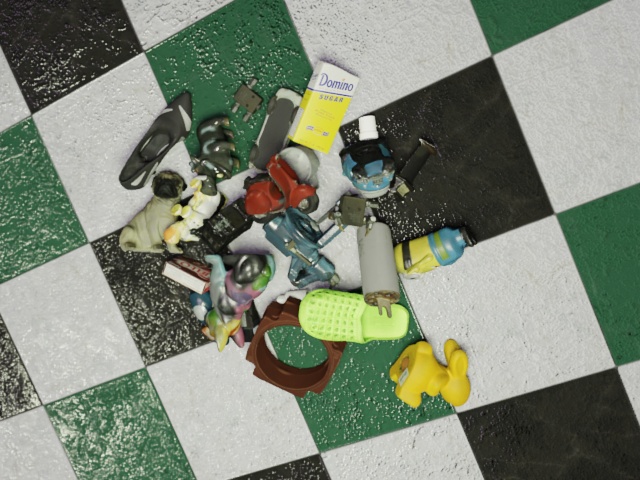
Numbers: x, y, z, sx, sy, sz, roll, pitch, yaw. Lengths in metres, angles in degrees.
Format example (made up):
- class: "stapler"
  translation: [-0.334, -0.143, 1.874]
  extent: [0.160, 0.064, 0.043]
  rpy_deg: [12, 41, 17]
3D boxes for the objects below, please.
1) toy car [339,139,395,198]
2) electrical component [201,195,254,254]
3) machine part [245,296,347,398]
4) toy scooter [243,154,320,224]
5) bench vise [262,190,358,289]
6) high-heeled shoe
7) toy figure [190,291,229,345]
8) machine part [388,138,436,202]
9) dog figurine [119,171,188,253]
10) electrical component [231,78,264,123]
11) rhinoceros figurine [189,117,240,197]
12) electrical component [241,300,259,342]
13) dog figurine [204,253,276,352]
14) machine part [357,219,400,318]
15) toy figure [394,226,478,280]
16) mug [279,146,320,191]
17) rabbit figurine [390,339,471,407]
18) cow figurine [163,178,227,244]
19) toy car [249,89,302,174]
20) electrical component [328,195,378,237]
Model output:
- class: "toy car"
  translation: [0.108, -0.142, 1.134]
  extent: [0.109, 0.162, 0.102]
  rpy_deg: [-18, 125, -2]
- class: "electrical component"
  translation: [-0.207, -0.031, 1.220]
  extent: [0.115, 0.134, 0.058]
  rpy_deg: [-38, 85, -27]
- class: "machine part"
  translation: [-0.055, 0.247, 1.231]
  extent: [0.201, 0.087, 0.201]
  rpy_deg: [26, 116, -1]
- class: "toy scooter"
  translation: [-0.095, -0.108, 1.108]
  extent: [0.184, 0.075, 0.135]
  rpy_deg: [-9, 120, 35]
- class: "bench vise"
  translation: [0.000, -0.007, 1.187]
  extent: [0.240, 0.129, 0.223]
  rpy_deg: [-42, 91, 20]
- class: "high-heeled shoe"
  translation: [-0.378, -0.227, 1.222]
  extent: [0.086, 0.145, 0.248]
  rpy_deg: [29, 106, 6]
- class: "toy figure"
  translation: [-0.268, 0.194, 1.312]
  extent: [0.064, 0.058, 0.154]
  rpy_deg: [-18, 97, 53]
- class: "machine part"
  translation: [0.196, -0.147, 1.145]
  extent: [0.039, 0.084, 0.139]
  rpy_deg: [36, 97, 31]
- class: "dog figurine"
  translation: [-0.406, -0.066, 1.290]
  extent: [0.172, 0.121, 0.190]
  rpy_deg: [0, 85, 10]
- class: "electrical component"
  translation: [-0.160, -0.318, 1.221]
  extent: [0.063, 0.021, 0.094]
  rpy_deg: [39, 104, 4]
- class: "rhinoceros figurine"
  translation: [-0.237, -0.188, 1.191]
  extent: [0.112, 0.073, 0.190]
  rpy_deg: [-6, 66, -3]
- class: "electrical component"
  translation: [-0.189, 0.195, 1.297]
  extent: [0.075, 0.048, 0.119]
  rpy_deg: [-2, 97, 14]
- class: "dog figurine"
  translation: [-0.183, 0.139, 1.206]
  extent: [0.192, 0.108, 0.219]
  rpy_deg: [-2, 89, 32]
- class: "machine part"
  translation: [0.121, 0.050, 1.133]
  extent: [0.079, 0.079, 0.243]
  rpy_deg: [-13, 57, 15]
- class: "toy figure"
  translation: [0.240, 0.022, 1.152]
  extent: [0.180, 0.082, 0.089]
  rpy_deg: [-31, 56, 23]
- class: "mug"
  translation: [-0.034, -0.157, 1.172]
  extent: [0.081, 0.107, 0.109]
  rpy_deg: [-37, 93, 24]
- class: "rabbit figurine"
  translation: [0.263, 0.298, 1.192]
  extent: [0.173, 0.122, 0.162]
  rpy_deg: [30, 95, -8]
- class: "cow figurine"
  translation: [-0.288, -0.053, 1.243]
  extent: [0.068, 0.098, 0.167]
  rpy_deg: [24, 79, 43]
- class: "toy car"
  translation: [-0.098, -0.237, 1.204]
  extent: [0.073, 0.056, 0.201]
  rpy_deg: [23, 105, 1]
- class: "electrical component"
  translation: [0.071, -0.052, 1.117]
  extent: [0.102, 0.045, 0.078]
  rpy_deg: [13, 96, -19]
